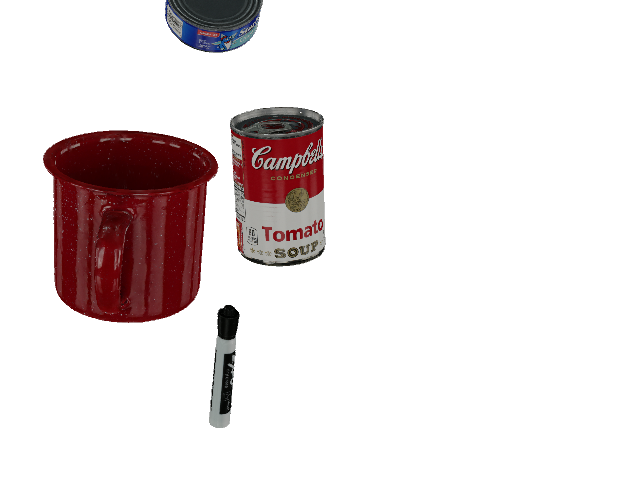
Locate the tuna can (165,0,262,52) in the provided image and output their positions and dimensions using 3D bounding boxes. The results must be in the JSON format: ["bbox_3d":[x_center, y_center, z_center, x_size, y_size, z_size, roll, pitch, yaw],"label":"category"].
[{"bbox_3d":[-0.096,-0.209,0.951,0.086,0.086,0.034,0,-31,-12],"label":"tuna can"}]

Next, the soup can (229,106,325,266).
[{"bbox_3d":[-0.031,-0.040,0.787,0.068,0.102,0.068,-1,23,0],"label":"soup can"}]

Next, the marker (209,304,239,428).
[{"bbox_3d":[-0.085,0.111,0.937,0.020,0.121,0.020,6,26,-3],"label":"marker"}]

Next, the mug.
[{"bbox_3d":[-0.105,-0.002,0.580,0.093,0.081,0.117,4,25,-5],"label":"mug"}]
